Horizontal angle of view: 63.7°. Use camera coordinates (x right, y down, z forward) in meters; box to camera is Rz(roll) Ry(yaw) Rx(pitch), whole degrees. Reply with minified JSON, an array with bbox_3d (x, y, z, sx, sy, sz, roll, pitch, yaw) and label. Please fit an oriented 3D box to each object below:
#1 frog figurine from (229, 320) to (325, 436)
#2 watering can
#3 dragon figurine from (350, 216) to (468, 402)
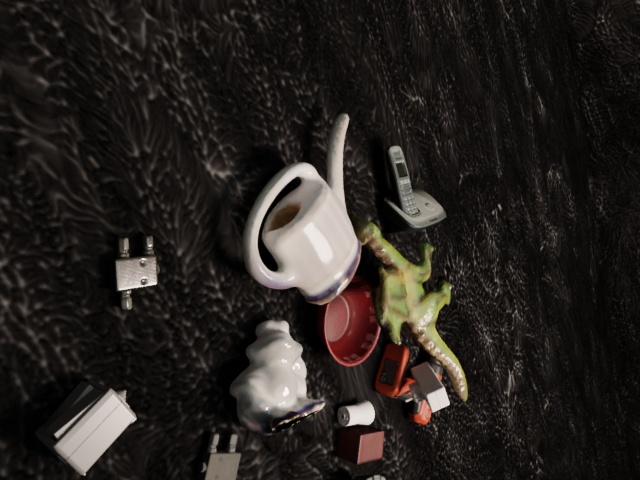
[{"bbox_3d":[-0.079,0.211,0.798,0.138,0.120,0.162,-9,60,-38],"label":"frog figurine"},{"bbox_3d":[0.003,-0.044,0.870,0.354,0.104,0.220,-54,127,-33],"label":"watering can"},{"bbox_3d":[0.162,0.134,0.969,0.243,0.120,0.414,-4,68,-54],"label":"dragon figurine"}]
